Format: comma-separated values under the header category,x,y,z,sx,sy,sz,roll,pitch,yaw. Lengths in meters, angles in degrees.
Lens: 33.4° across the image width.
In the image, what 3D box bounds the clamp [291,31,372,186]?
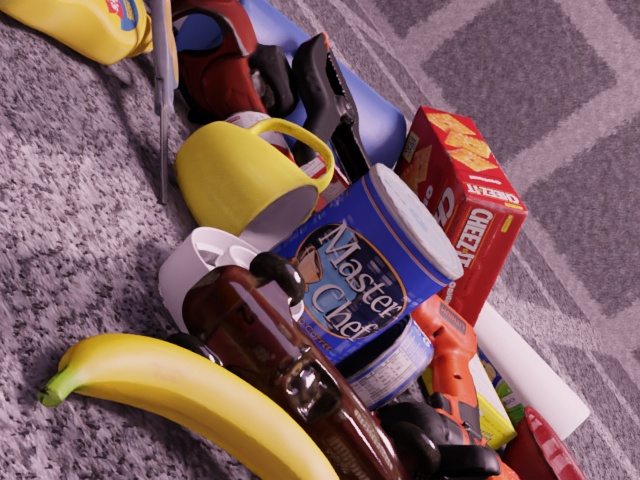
category,x,y,z,sx,sy,sz,roll,pitch,yaw
clamp,0.007,-0.110,0.958,0.164,0.036,0.210,37,34,-56

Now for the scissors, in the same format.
category,x,y,z,sx,sy,sz,roll,pitch,yaw
scissors,-0.122,-0.108,0.853,0.096,0.016,0.202,91,-6,-73

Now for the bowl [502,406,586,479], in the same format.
category,x,y,z,sx,sy,sz,roll,pitch,yaw
bowl,0.230,0.249,1.068,0.162,0.055,0.162,51,14,-18

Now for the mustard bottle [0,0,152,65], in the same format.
category,x,y,z,sx,sy,sz,roll,pitch,yaw
mustard bottle,-0.188,-0.186,0.826,0.096,0.058,0.191,60,16,23

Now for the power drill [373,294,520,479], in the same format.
category,x,y,z,sx,sy,sz,roll,pitch,yaw
power drill,0.097,0.130,0.914,0.184,0.057,0.187,43,28,-37

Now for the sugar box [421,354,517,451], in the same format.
category,x,y,z,sx,sy,sz,roll,pitch,yaw
sugar box,0.133,0.129,1.093,0.093,0.048,0.176,44,13,-32

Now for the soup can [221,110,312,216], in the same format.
category,x,y,z,sx,sy,sz,roll,pitch,yaw
soup can,-0.053,-0.056,0.913,0.068,0.068,0.102,38,19,-43

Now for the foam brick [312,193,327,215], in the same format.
category,x,y,z,sx,sy,sz,roll,pitch,yaw
foam brick,-0.006,0.001,0.953,0.078,0.051,0.053,55,16,15

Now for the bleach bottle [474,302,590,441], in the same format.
category,x,y,z,sx,sy,sz,roll,pitch,yaw
bleach bottle,0.194,0.125,1.224,0.251,0.068,0.103,49,-19,8

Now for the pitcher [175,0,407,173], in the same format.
category,x,y,z,sx,sy,sz,roll,pitch,yaw
pitcher,-0.034,-0.140,1.089,0.242,0.145,0.149,37,8,-35

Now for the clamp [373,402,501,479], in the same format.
category,x,y,z,sx,sy,sz,roll,pitch,yaw
clamp,0.071,0.153,0.716,0.039,0.120,0.171,22,21,-21

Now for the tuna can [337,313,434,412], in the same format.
category,x,y,z,sx,sy,sz,roll,pitch,yaw
tuna can,0.044,0.094,0.811,0.033,0.086,0.086,52,14,-9

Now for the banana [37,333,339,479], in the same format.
category,x,y,z,sx,sy,sz,roll,pitch,yaw
banana,-0.062,0.094,0.557,0.197,0.037,0.069,29,40,-31

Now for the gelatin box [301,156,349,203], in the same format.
category,x,y,z,sx,sy,sz,roll,pitch,yaw
gelatin box,-0.004,-0.037,1.006,0.089,0.073,0.030,46,16,-21

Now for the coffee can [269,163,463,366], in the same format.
category,x,y,z,sx,sy,sz,roll,pitch,yaw
coffee can,0.020,0.026,0.789,0.102,0.140,0.103,48,15,-17

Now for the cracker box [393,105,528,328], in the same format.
category,x,y,z,sx,sy,sz,roll,pitch,yaw
cracker box,0.120,-0.017,1.074,0.072,0.164,0.214,13,27,-14
